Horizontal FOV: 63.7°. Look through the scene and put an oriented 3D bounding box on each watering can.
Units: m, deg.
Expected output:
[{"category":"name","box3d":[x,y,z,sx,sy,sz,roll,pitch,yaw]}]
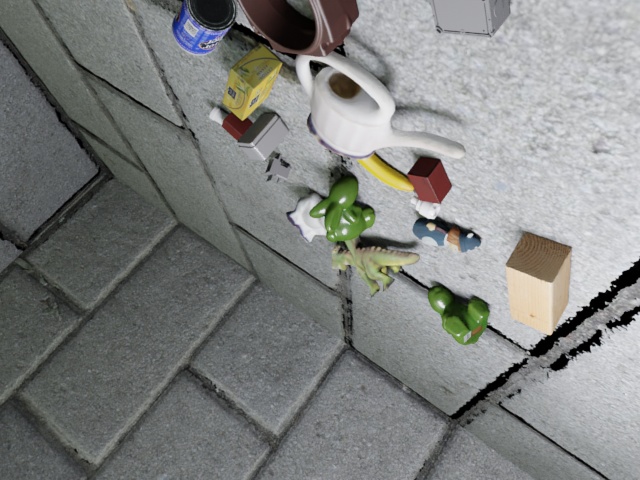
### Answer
[{"category":"watering can","box3d":[0.090,-0.217,0.953,0.349,0.105,0.221,38,162,7]}]

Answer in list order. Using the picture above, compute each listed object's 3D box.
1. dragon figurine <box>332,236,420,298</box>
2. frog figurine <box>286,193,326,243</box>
[{"category":"dragon figurine","box3d":[0.126,0.027,1.477,0.243,0.124,0.403,47,153,5]},{"category":"frog figurine","box3d":[0.005,-0.075,1.488,0.158,0.124,0.137,-24,93,29]}]
